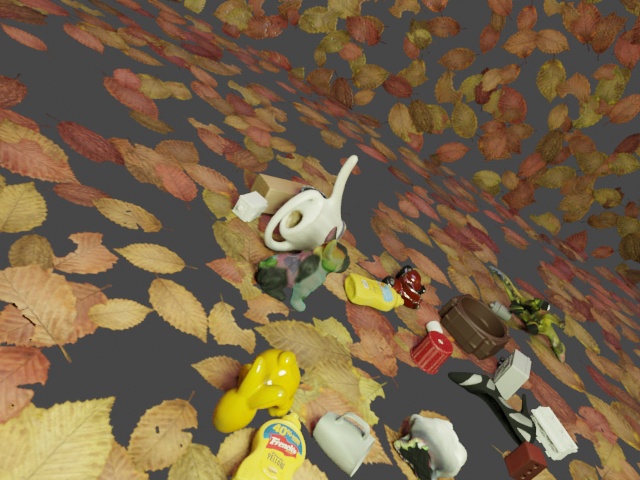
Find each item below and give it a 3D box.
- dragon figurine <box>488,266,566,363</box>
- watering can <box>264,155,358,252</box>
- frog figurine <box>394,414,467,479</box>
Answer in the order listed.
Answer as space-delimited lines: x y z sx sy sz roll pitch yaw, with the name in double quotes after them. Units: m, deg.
0.769 0.269 1.911 0.416 0.122 0.240 55 3 22 "dragon figurine"
0.004 -0.073 1.445 0.220 0.347 0.106 47 6 -49 "watering can"
0.252 0.427 1.099 0.139 0.120 0.161 28 31 35 "frog figurine"
